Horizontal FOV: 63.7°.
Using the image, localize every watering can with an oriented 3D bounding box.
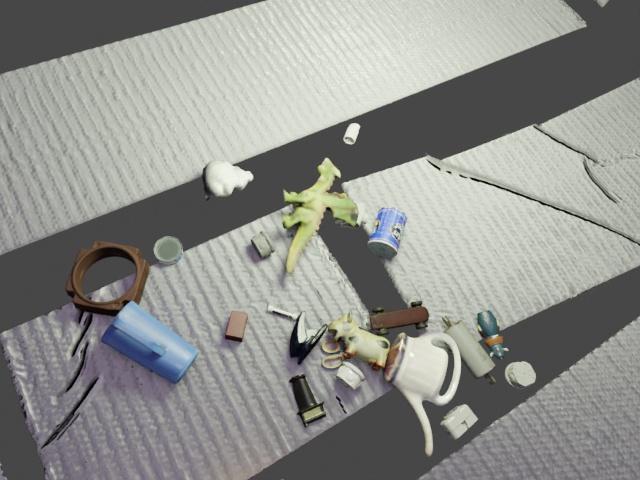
[{"bbox_3d":[0.289,0.421,1.510,0.224,0.102,0.354,23,66,3],"label":"watering can"}]

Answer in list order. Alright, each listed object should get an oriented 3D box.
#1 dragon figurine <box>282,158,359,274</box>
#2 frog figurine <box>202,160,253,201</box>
[{"bbox_3d":[0.005,-0.084,1.670,0.243,0.120,0.419,-4,63,4],"label":"dragon figurine"},{"bbox_3d":[-0.305,-0.205,1.709,0.159,0.120,0.141,-7,46,-1],"label":"frog figurine"}]
